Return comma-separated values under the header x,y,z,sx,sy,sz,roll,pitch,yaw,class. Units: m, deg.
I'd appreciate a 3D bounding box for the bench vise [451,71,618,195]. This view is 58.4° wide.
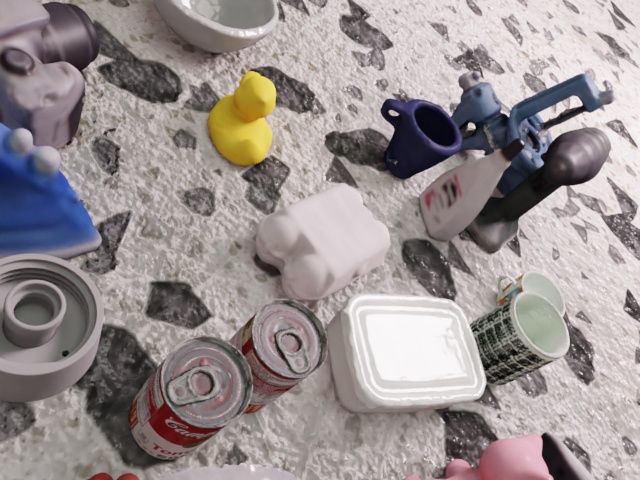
x,y,z,sx,sy,sz,roll,pitch,yaw,class
0.295,-0.177,0.833,0.208,0.219,0.121,34,47,-9,bench vise

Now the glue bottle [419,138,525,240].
x,y,z,sx,sy,sz,roll,pitch,yaw,class
0.194,-0.072,0.725,0.037,0.173,0.078,4,57,-31,glue bottle

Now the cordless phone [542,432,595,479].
x,y,z,sx,sy,sz,roll,pitch,yaw,class
0.308,0.250,0.568,0.147,0.184,0.094,48,46,5,cordless phone

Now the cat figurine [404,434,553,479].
x,y,z,sx,sy,sz,roll,pitch,yaw,class
0.157,0.228,0.531,0.128,0.117,0.067,-6,63,-36,cat figurine

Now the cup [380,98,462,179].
x,y,z,sx,sy,sz,roll,pitch,yaw,class
0.117,-0.133,0.771,0.118,0.094,0.092,27,48,-15,cup

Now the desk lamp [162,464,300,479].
x,y,z,sx,sy,sz,roll,pitch,yaw,class
-0.074,0.244,0.300,0.118,0.213,0.203,12,54,-26,desk lamp

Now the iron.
x,y,z,sx,sy,sz,roll,pitch,yaw,class
-0.284,-0.062,0.424,0.259,0.141,0.118,15,52,-25,iron

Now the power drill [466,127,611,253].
x,y,z,sx,sy,sz,roll,pitch,yaw,class
0.293,-0.072,0.767,0.230,0.208,0.075,-30,79,-43,power drill

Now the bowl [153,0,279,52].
x,y,z,sx,sy,sz,roll,pitch,yaw,class
-0.142,-0.295,0.726,0.168,0.074,0.167,17,52,-23,bowl

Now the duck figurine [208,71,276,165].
x,y,z,sx,sy,sz,roll,pitch,yaw,class
-0.080,-0.145,0.655,0.078,0.086,0.104,10,55,-28,duck figurine

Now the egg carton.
x,y,z,sx,sy,sz,roll,pitch,yaw,class
0.006,0.002,0.621,0.151,0.069,0.107,-29,78,-43,egg carton

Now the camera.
x,y,z,sx,sy,sz,roll,pitch,yaw,class
-0.268,-0.175,0.542,0.143,0.100,0.137,44,46,1,camera

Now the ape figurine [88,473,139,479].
x,y,z,sx,sy,sz,roll,pitch,yaw,class
-0.151,0.184,0.375,0.078,0.092,0.076,11,54,-27,ape figurine
